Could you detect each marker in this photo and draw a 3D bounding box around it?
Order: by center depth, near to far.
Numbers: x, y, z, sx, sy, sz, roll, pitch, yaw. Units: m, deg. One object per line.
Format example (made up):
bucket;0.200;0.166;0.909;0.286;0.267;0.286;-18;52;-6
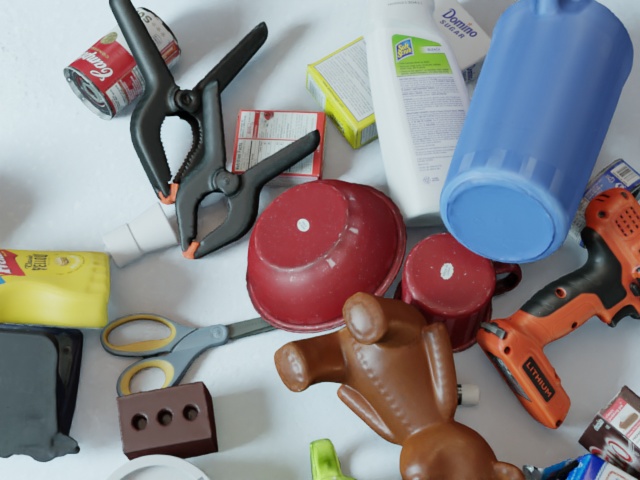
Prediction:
marker;0.080;0.137;0.946;0.121;0.020;0.020;1;64;2

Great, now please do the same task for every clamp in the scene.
clamp;-0.076;-0.056;1.007;0.120;0.039;0.171;18;91;8
clamp;-0.127;-0.139;1.050;0.164;0.036;0.210;1;84;-24

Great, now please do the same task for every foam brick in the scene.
foam brick;-0.130;0.160;0.922;0.078;0.051;0.053;-11;65;-4

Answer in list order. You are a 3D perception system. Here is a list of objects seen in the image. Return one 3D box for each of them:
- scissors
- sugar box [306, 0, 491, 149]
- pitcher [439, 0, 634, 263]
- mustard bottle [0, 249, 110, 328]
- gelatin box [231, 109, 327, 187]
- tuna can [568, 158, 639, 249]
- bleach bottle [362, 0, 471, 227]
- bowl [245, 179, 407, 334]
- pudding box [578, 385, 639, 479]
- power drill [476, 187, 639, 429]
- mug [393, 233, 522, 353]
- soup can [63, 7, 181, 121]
scissors;-0.101;0.105;0.968;0.202;0.016;0.096;1;66;2
sugar box;0.082;-0.175;1.081;0.176;0.048;0.093;-30;70;-16
pitcher;0.191;-0.090;0.943;0.149;0.145;0.242;35;52;-11
mustard bottle;-0.284;0.040;0.943;0.191;0.058;0.096;3;25;-14
gelatin box;-0.040;-0.090;1.051;0.089;0.030;0.073;2;65;5
tuna can;0.262;-0.033;0.986;0.086;0.086;0.034;-39;71;-16
bleach bottle;0.099;-0.142;1.013;0.102;0.068;0.251;-4;77;-21
bowl;-0.006;0.001;0.959;0.162;0.055;0.162;-14;53;20
pudding box;0.263;0.173;0.873;0.090;0.113;0.039;40;74;19
power drill;0.244;0.076;0.927;0.187;0.057;0.184;-40;103;-8
mug;0.124;0.043;0.955;0.117;0.081;0.093;-11;65;-4
soup can;-0.198;-0.178;1.077;0.068;0.068;0.102;39;70;17
